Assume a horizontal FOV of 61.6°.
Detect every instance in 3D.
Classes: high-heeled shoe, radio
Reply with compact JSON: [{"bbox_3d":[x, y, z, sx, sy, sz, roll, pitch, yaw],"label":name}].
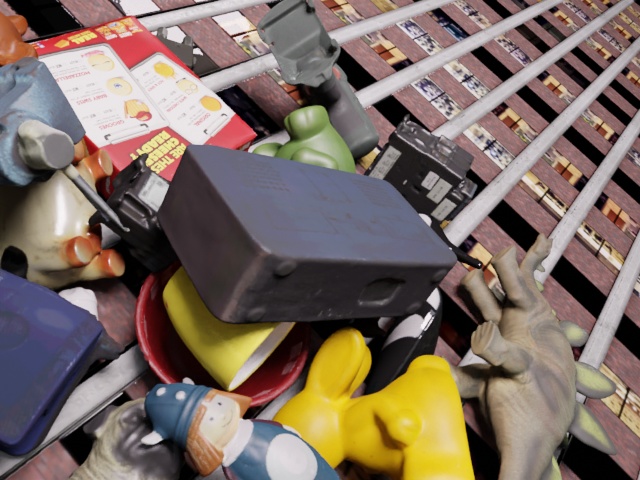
[{"bbox_3d":[0.079,0.063,0.614,0.145,0.086,0.249,25,57,30],"label":"high-heeled shoe"},{"bbox_3d":[-0.001,-0.001,0.442,0.229,0.073,0.131,3,39,-41],"label":"radio"}]

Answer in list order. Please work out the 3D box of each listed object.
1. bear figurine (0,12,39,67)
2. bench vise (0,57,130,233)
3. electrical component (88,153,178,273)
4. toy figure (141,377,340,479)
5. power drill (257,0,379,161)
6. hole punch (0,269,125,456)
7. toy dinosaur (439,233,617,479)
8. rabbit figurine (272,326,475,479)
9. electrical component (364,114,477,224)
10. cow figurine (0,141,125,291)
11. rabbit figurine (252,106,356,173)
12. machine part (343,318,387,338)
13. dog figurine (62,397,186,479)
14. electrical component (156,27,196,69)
[{"bbox_3d":[-0.360,-0.165,0.456,0.196,0.131,0.120,-28,54,-4],"label":"bear figurine"},{"bbox_3d":[-0.280,-0.029,0.355,0.224,0.128,0.240,16,50,18],"label":"bench vise"},{"bbox_3d":[-0.134,-0.013,0.479,0.119,0.048,0.075,41,34,-30],"label":"electrical component"},{"bbox_3d":[-0.055,0.148,0.388,0.154,0.058,0.064,38,15,-11],"label":"toy figure"},{"bbox_3d":[-0.009,-0.221,0.703,0.086,0.207,0.232,-28,74,4],"label":"power drill"},{"bbox_3d":[-0.231,0.083,0.386,0.142,0.092,0.116,26,65,-5],"label":"hole punch"},{"bbox_3d":[0.226,0.166,0.586,0.198,0.105,0.471,35,52,-6],"label":"toy dinosaur"},{"bbox_3d":[0.034,0.159,0.463,0.173,0.121,0.162,-9,69,6],"label":"rabbit figurine"},{"bbox_3d":[0.134,-0.082,0.707,0.134,0.115,0.058,36,52,-1],"label":"electrical component"},{"bbox_3d":[-0.258,-0.048,0.481,0.127,0.085,0.195,-16,77,6],"label":"cow figurine"},{"bbox_3d":[-0.032,-0.046,0.593,0.159,0.121,0.170,58,32,-9],"label":"rabbit figurine"},{"bbox_3d":[0.063,0.037,0.572,0.039,0.084,0.139,22,69,-12],"label":"machine part"},{"bbox_3d":[-0.186,0.191,0.359,0.172,0.121,0.191,20,36,-19],"label":"dog figurine"},{"bbox_3d":[-0.196,-0.242,0.708,0.063,0.021,0.094,12,52,-21],"label":"electrical component"}]
